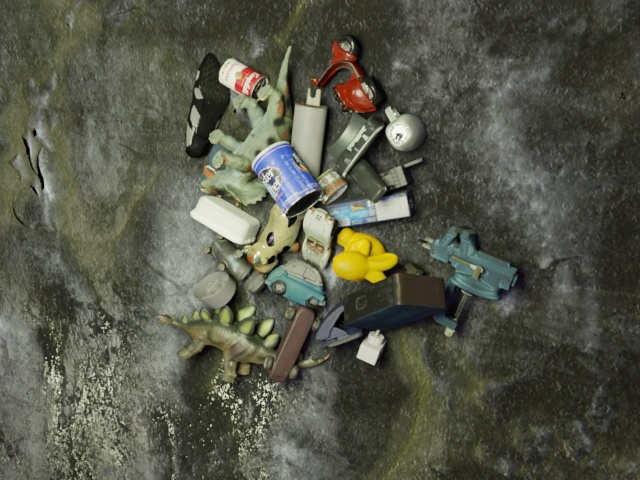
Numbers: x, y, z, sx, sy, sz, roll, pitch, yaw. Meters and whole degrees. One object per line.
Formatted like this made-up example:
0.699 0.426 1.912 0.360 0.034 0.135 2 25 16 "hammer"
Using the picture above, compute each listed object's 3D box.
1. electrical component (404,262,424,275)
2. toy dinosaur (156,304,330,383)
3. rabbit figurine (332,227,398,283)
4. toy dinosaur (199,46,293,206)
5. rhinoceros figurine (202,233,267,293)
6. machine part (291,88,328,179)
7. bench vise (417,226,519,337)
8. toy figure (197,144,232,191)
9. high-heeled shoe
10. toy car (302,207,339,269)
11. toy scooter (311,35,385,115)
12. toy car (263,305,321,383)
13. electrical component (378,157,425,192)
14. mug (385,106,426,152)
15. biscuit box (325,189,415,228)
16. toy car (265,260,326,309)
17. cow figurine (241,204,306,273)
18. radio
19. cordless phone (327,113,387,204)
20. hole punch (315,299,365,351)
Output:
0.214 0.089 1.242 0.021 0.094 0.063 10 108 -20 "electrical component"
-0.214 0.273 1.430 0.472 0.105 0.198 20 104 4 "toy dinosaur"
0.091 0.057 1.233 0.163 0.173 0.121 23 105 19 "rabbit figurine"
-0.137 -0.240 1.280 0.405 0.192 0.131 -48 49 8 "toy dinosaur"
-0.218 0.063 1.385 0.190 0.112 0.073 41 82 22 "rhinoceros figurine"
-0.030 -0.232 1.259 0.079 0.079 0.243 15 113 17 "machine part"
0.307 0.095 1.192 0.224 0.129 0.240 23 104 17 "bench vise"
-0.266 -0.187 1.371 0.058 0.064 0.154 31 109 3 "toy figure"
-0.301 -0.335 1.367 0.145 0.086 0.248 -7 80 52 "high-heeled shoe"
-0.003 -0.004 1.269 0.074 0.056 0.201 29 149 16 "toy car"
0.055 -0.354 1.212 0.135 0.075 0.184 -28 88 24 "toy scooter"
-0.072 0.259 1.352 0.089 0.053 0.202 23 91 -23 "toy car"
0.183 -0.144 1.210 0.119 0.075 0.047 -18 94 20 "electrical component"
0.179 -0.244 1.171 0.081 0.107 0.109 -26 94 22 "mug"
0.115 -0.071 1.256 0.203 0.063 0.059 -8 99 22 "biscuit box"
-0.050 0.102 1.335 0.162 0.109 0.103 22 91 5 "toy car"
-0.110 -0.004 1.312 0.086 0.127 0.194 39 113 37 "cow figurine"
0.156 0.139 1.182 0.229 0.131 0.073 -36 50 53 "radio"
0.109 -0.179 1.178 0.146 0.088 0.184 -51 47 22 "cordless phone"
0.040 0.204 1.308 0.116 0.142 0.092 -26 93 9 "hole punch"
